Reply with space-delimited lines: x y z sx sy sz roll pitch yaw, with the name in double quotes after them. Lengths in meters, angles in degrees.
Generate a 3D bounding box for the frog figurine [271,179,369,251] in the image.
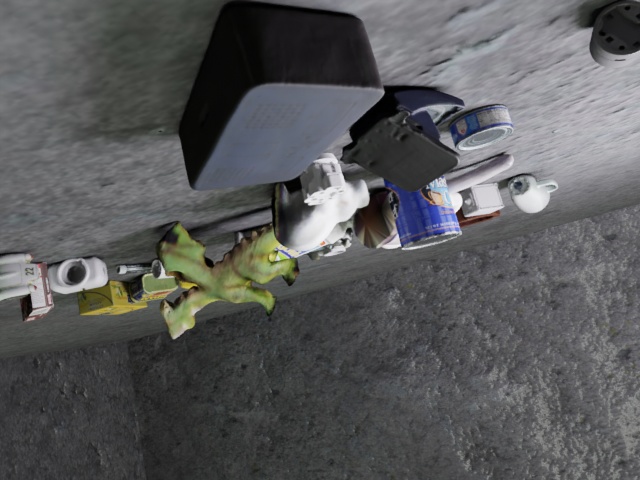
0.003 -0.043 0.849 0.159 0.125 0.134 0 147 -9 "frog figurine"

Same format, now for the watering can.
0.207 -0.070 1.040 0.225 0.106 0.341 -6 154 -34 "watering can"

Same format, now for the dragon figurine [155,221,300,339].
-0.177 0.035 0.955 0.242 0.125 0.403 15 120 -30 "dragon figurine"
